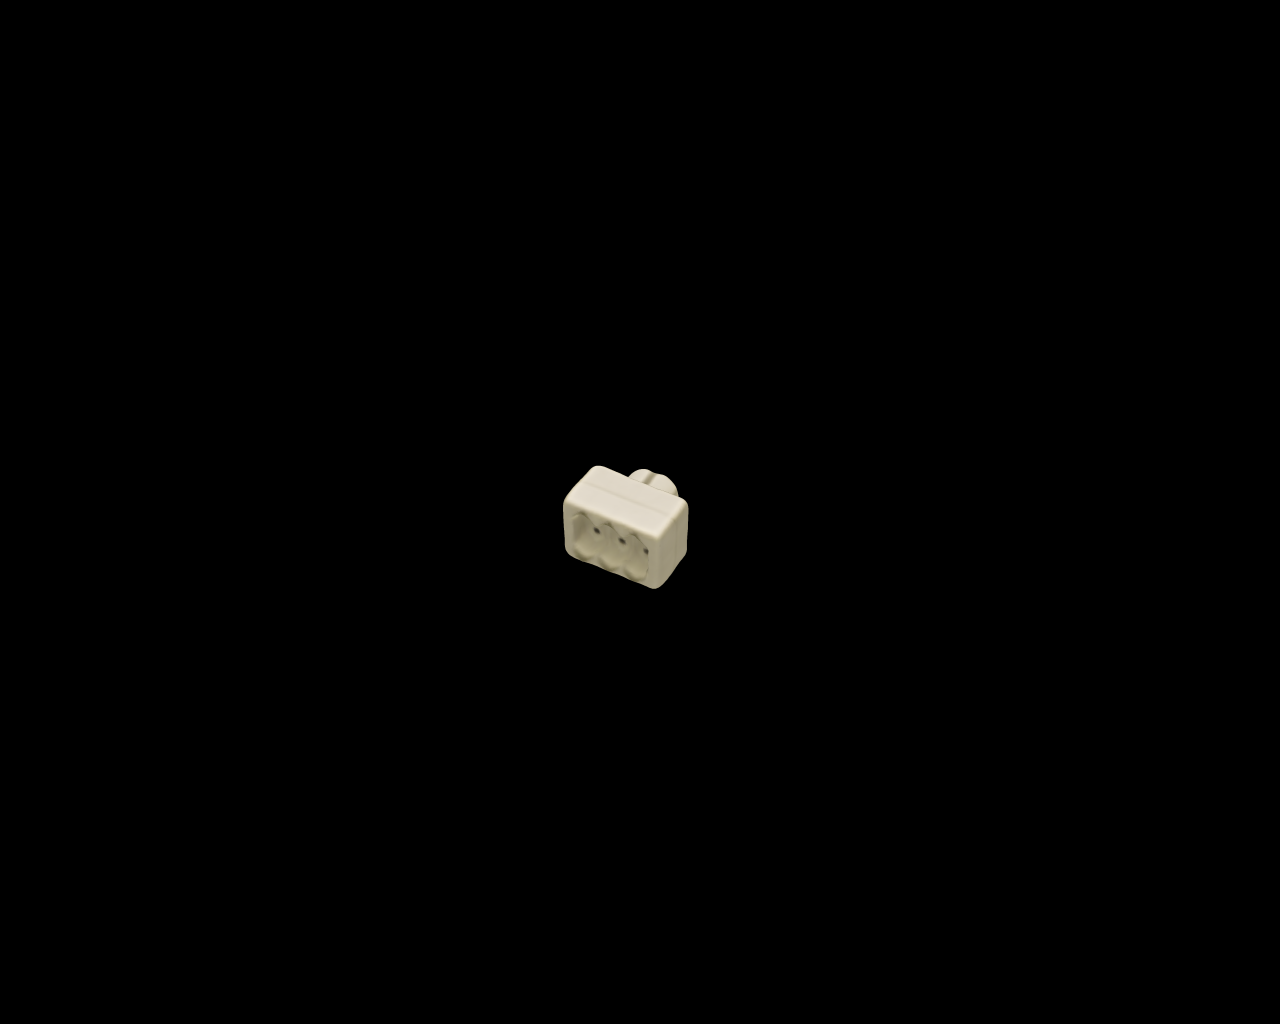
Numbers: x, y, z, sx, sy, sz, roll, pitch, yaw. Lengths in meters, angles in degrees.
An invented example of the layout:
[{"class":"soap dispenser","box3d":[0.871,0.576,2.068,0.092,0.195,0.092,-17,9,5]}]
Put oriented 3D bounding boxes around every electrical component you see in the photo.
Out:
[{"class":"electrical component","box3d":[0.001,-0.003,0.650,0.066,0.047,0.077,22,49,21]}]
